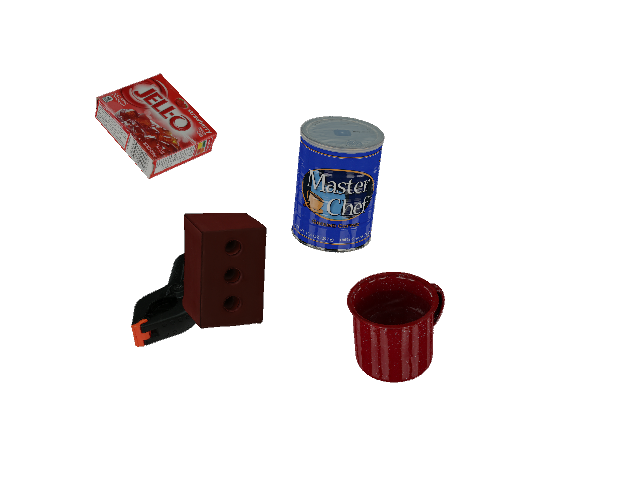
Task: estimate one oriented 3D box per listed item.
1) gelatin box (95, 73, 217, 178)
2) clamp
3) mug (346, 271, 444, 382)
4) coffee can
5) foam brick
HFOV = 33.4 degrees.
[{"bbox_3d":[-0.151,-0.106,0.974,0.073,0.089,0.030,-28,-24,-36],"label":"gelatin box"},{"bbox_3d":[-0.148,0.067,1.225,0.120,0.039,0.171,-2,31,27],"label":"clamp"},{"bbox_3d":[0.084,0.087,1.110,0.117,0.081,0.093,-30,42,-32],"label":"mug"},{"bbox_3d":[0.020,-0.071,1.324,0.103,0.140,0.103,5,28,-3],"label":"coffee can"},{"bbox_3d":[-0.075,0.021,0.821,0.052,0.078,0.051,-4,15,-21],"label":"foam brick"}]
